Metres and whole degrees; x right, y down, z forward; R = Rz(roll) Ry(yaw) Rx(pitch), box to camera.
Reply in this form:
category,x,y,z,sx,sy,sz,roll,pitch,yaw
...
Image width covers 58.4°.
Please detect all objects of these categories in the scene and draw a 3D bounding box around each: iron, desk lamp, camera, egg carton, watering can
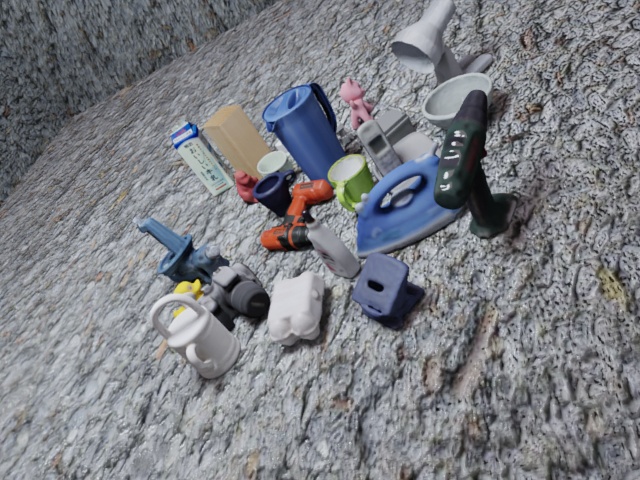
category,x,y,z,sx,sy,sz,roll,pitch,yaw
iron,0.155,-0.076,1.117,0.258,0.142,0.118,-32,34,5
desk lamp,0.295,-0.469,1.407,0.203,0.214,0.117,-46,35,-14
camera,-0.179,0.121,1.205,0.143,0.101,0.136,-47,35,-16
egg carton,-0.042,0.131,1.102,0.107,0.070,0.150,-20,37,22
watering can,-0.253,0.174,1.122,0.101,0.195,0.172,-44,35,-12

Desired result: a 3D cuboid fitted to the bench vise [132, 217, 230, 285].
category,x,y,z,sx,sy,sz,roll,pitch,yaw
bench vise,-0.328,0.011,1.362,0.207,0.220,0.121,-19,37,23

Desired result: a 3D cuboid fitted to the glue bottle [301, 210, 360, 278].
category,x,y,z,sx,sy,sz,roll,pitch,yaw
glue bottle,0.010,0.004,1.117,0.077,0.174,0.037,11,55,47

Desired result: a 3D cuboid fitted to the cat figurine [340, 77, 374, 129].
category,x,y,z,sx,sy,sz,roll,pitch,yaw
cat figurine,0.093,-0.385,1.568,0.067,0.118,0.127,-22,36,19

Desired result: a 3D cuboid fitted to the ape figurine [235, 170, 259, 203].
category,x,y,z,sx,sy,sz,roll,pitch,yaw
ape figurine,-0.200,-0.150,1.562,0.075,0.092,0.078,12,56,48

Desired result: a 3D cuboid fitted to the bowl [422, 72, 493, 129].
category,x,y,z,sx,sy,sz,roll,pitch,yaw
bowl,0.321,-0.303,1.307,0.167,0.075,0.167,-23,36,18

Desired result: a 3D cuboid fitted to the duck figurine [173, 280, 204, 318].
category,x,y,z,sx,sy,sz,roll,pitch,yaw
duck figurine,-0.298,0.136,1.305,0.104,0.086,0.077,-42,34,-9

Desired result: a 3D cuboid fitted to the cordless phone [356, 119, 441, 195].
category,x,y,z,sx,sy,sz,roll,pitch,yaw
cordless phone,0.166,-0.194,1.210,0.148,0.185,0.093,-41,34,-8

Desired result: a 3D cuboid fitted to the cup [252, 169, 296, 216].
category,x,y,z,sx,sy,sz,roll,pitch,yaw
cup,-0.097,-0.115,1.425,0.118,0.095,0.091,-35,34,1

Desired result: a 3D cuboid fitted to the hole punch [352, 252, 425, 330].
category,x,y,z,sx,sy,sz,roll,pitch,yaw
hole punch,0.112,0.087,1.001,0.101,0.091,0.108,-48,36,-17

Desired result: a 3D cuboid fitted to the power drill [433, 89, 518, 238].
category,x,y,z,sx,sy,sz,roll,pitch,yaw
power drill,0.273,-0.118,1.003,0.075,0.209,0.230,-2,46,40
